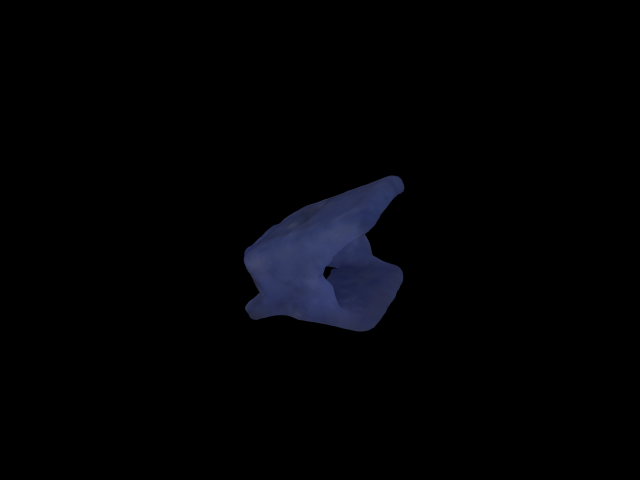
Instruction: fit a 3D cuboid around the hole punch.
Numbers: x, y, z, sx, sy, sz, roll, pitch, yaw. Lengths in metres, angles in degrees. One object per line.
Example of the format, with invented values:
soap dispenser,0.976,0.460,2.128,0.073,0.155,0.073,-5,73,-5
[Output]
hole punch,0.004,0.001,0.400,0.101,0.091,0.109,8,24,19
